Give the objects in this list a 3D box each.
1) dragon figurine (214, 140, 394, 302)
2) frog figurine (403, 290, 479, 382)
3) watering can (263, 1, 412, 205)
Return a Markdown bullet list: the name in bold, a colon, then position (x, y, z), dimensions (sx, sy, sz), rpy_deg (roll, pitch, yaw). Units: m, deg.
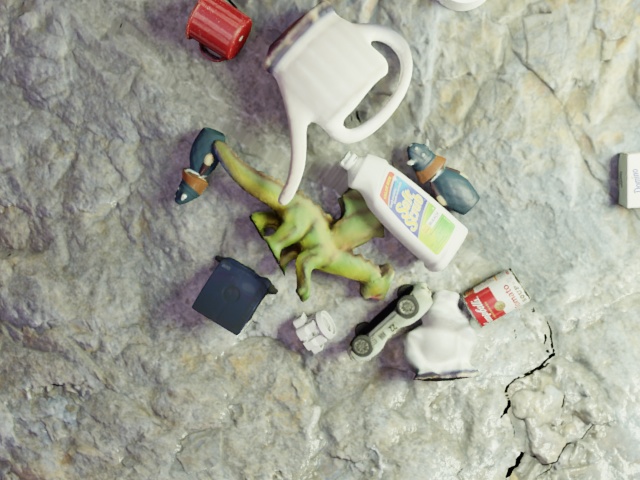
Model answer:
- **dragon figurine**: position (0.003, -0.047, 0.940), dimensions (0.243, 0.123, 0.407), rpy_deg (-29, 100, -4)
- **frog figurine**: position (0.220, 0.178, 0.956), dimensions (0.137, 0.121, 0.162), rpy_deg (-10, 66, 19)
- **watering can**: position (-0.004, -0.242, 0.854), dimensions (0.224, 0.104, 0.349), rpy_deg (45, 84, -3)
